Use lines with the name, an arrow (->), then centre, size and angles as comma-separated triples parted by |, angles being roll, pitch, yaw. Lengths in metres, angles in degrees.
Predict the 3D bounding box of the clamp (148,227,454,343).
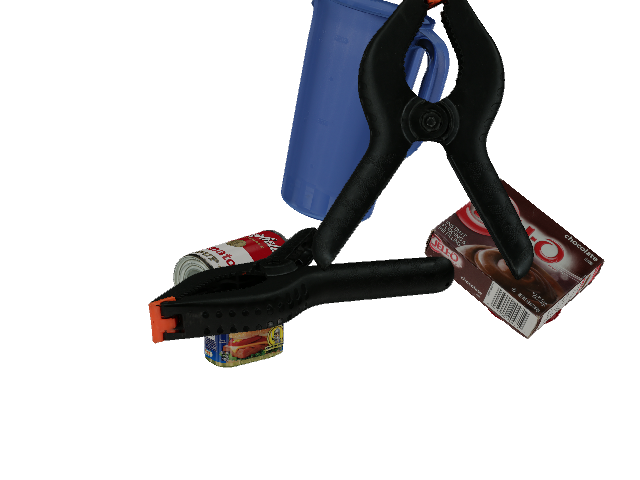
clamp -> -0.021, 0.032, 0.747 | 0.165, 0.036, 0.209 | 9, 19, 44

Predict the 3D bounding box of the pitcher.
pitcher -> 0.041, -0.142, 1.172 | 0.145, 0.243, 0.149 | 11, 20, -9

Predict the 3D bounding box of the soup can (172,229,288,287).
soup can -> -0.079, 0.034, 1.002 | 0.069, 0.068, 0.102 | 0, 13, 45

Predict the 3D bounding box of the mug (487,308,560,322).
mug -> 0.214, 0.030, 1.130 | 0.093, 0.081, 0.117 | -5, 31, -7

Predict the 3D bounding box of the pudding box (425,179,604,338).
pudding box -> 0.155, 0.013, 0.857 | 0.089, 0.113, 0.039 | -35, -23, -31

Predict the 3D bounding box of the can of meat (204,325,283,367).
can of meat -> -0.090, 0.098, 1.273 | 0.101, 0.084, 0.058 | -9, 18, -37

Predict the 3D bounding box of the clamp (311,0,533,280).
clamp -> 0.049, -0.058, 0.581 | 0.120, 0.171, 0.039 | -6, 1, -4
